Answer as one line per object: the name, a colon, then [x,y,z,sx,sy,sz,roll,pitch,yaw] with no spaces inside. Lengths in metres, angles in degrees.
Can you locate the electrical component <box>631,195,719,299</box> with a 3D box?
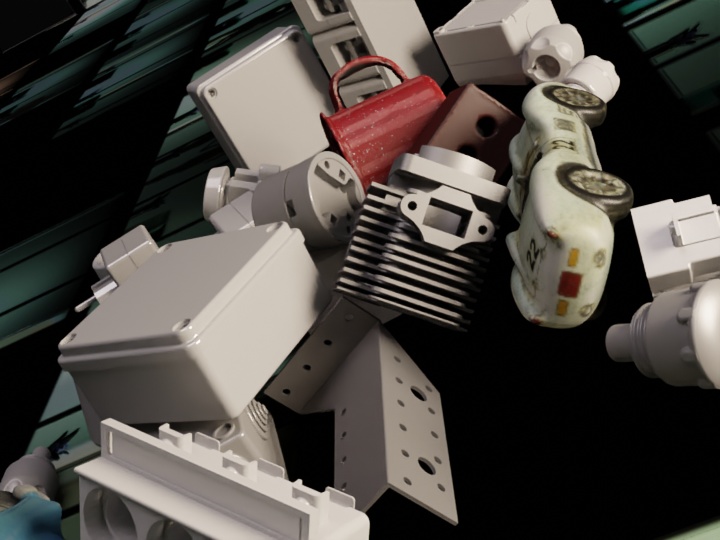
electrical component: [0.164,-0.011,0.515,0.055,0.066,0.048,-14,64,15]

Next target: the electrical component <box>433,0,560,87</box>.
electrical component: [0.112,-0.189,0.891,0.096,0.061,0.061,4,41,50]

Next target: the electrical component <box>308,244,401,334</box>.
electrical component: [0.000,0.000,0.666,0.089,0.055,0.050,-28,25,5]

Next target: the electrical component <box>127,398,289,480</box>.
electrical component: [-0.092,0.103,0.580,0.100,0.048,0.099,-30,25,1]

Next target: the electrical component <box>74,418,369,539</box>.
electrical component: [-0.060,0.115,0.471,0.121,0.078,0.063,15,20,34]

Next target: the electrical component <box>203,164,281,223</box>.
electrical component: [-0.094,-0.057,0.859,0.055,0.066,0.048,8,32,2]

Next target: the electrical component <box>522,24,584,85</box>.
electrical component: [0.153,-0.170,0.835,0.043,0.043,0.062,-11,29,35]

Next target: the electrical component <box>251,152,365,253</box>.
electrical component: [-0.031,-0.037,0.634,0.047,0.055,0.055,-17,28,34]

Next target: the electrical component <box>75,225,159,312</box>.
electrical component: [-0.177,0.017,0.812,0.077,0.065,0.047,-33,25,-7]

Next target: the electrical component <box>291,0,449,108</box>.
electrical component: [0.005,-0.204,0.928,0.062,0.150,0.089,-8,33,36]

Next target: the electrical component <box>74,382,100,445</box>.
electrical component: [-0.145,0.065,0.720,0.099,0.064,0.099,-16,17,5]

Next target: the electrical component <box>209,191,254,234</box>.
electrical component: [-0.095,-0.014,0.804,0.077,0.047,0.066,-34,25,-8]

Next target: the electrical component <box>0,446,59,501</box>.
electrical component: [-0.204,0.131,0.668,0.035,0.035,0.061,-26,23,8]

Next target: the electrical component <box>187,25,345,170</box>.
electrical component: [-0.080,-0.145,0.960,0.109,0.108,0.056,-35,23,-12]

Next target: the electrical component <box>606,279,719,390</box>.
electrical component: [0.139,0.030,0.476,0.062,0.048,0.048,-11,31,48]

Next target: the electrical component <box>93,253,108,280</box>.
electrical component: [-0.183,0.002,0.869,0.055,0.047,0.055,-24,26,12]

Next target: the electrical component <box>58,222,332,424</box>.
electrical component: [-0.089,0.030,0.589,0.109,0.056,0.108,-8,29,38]

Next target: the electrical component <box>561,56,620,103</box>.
electrical component: [0.153,-0.121,0.753,0.061,0.035,0.035,-46,29,-25]
